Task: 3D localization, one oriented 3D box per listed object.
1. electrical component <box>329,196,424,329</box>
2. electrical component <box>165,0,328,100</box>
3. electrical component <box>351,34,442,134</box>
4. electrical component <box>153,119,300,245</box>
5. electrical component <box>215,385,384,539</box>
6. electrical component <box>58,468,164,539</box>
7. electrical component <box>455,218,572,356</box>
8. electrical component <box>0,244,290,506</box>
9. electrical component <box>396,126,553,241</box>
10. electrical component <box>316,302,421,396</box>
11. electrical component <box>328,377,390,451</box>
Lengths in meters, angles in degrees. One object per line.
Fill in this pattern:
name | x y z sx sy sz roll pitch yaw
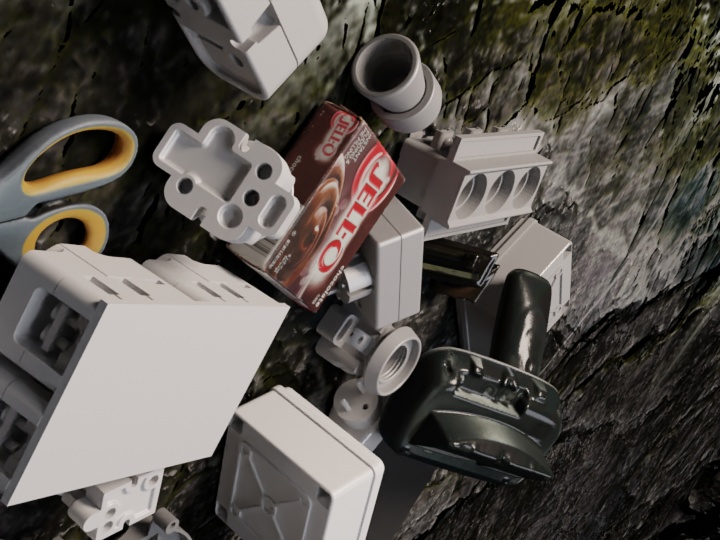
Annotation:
electrical component | 0.000 0.000 0.755 0.076 0.047 0.083 -21 137 -21
electrical component | -0.056 -0.138 0.522 0.059 0.054 0.095 -50 151 -14
electrical component | 0.024 -0.116 0.679 0.045 0.045 0.055 -55 152 -4
electrical component | -0.068 -0.045 0.582 0.058 0.078 0.057 -57 173 0
electrical component | -0.046 0.158 0.776 0.056 0.109 0.108 -23 136 -43
electrical component | -0.152 0.120 0.629 0.066 0.055 0.048 -20 134 -49
electrical component | 0.144 0.026 0.995 0.109 0.056 0.108 -45 149 -22
electrical component | -0.124 0.049 0.572 0.105 0.060 0.186 -62 160 8
electrical component | 0.081 -0.070 0.793 0.121 0.063 0.078 -13 129 -52
electrical component | 0.009 0.059 0.817 0.058 0.057 0.078 -56 152 -3
electrical component | 0.001 0.112 0.870 0.077 0.044 0.079 -49 151 -15
